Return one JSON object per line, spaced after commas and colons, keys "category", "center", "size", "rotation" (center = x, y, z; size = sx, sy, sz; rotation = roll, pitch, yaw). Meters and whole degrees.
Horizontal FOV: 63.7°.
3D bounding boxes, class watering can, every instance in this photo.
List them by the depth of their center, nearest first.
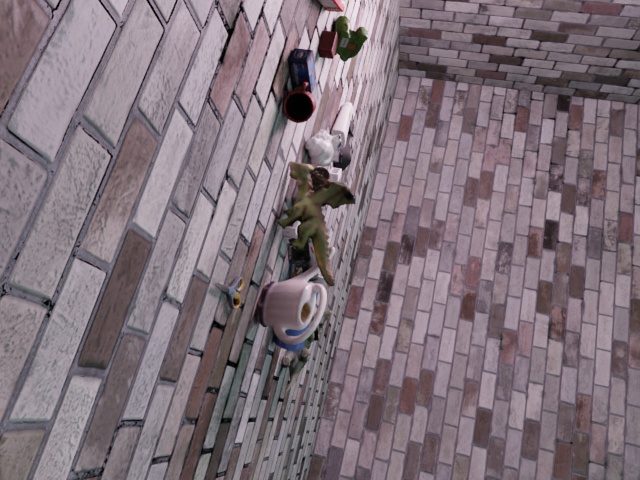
{"category": "watering can", "center": [-0.074, 0.169, 1.643], "size": [0.102, 0.224, 0.355], "rotation": [60, 39, -46]}

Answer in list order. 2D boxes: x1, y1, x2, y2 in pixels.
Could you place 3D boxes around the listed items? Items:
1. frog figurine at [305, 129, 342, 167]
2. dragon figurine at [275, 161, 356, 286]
{"category": "frog figurine", "center": [-0.003, -0.338, 1.900], "size": [0.160, 0.124, 0.135], "rotation": [-7, 121, -41]}
{"category": "dragon figurine", "center": [0.005, -0.082, 1.624], "size": [0.240, 0.416, 0.122], "rotation": [-43, 158, 15]}
